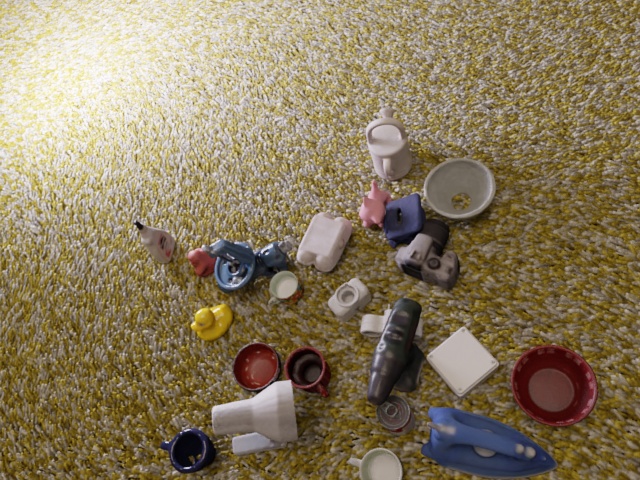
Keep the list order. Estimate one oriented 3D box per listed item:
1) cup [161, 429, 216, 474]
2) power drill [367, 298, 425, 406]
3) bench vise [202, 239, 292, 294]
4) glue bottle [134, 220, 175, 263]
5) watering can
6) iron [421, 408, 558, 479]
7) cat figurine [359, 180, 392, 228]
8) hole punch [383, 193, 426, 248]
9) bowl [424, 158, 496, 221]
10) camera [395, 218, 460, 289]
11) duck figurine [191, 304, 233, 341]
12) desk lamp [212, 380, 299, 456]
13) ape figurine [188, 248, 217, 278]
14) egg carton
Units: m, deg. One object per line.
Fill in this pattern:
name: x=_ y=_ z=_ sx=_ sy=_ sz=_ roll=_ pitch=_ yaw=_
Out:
cup: x=-0.281 y=0.465 z=1.255 sx=0.117 sy=0.095 sz=0.092 roll=3 pitch=65 yaw=17
power drill: x=0.160 y=0.244 z=1.175 sx=0.075 sy=0.209 sz=0.230 roll=11 pitch=68 yaw=21
bench vise: x=-0.181 y=0.033 z=1.369 sx=0.207 sy=0.220 sz=0.121 roll=-38 pitch=60 yaw=-5
glue bottle: x=-0.435 y=-0.006 z=1.487 sx=0.037 sy=0.173 sz=0.078 roll=-4 pitch=63 yaw=14
watering can: x=0.167 y=-0.247 z=1.426 sx=0.101 sy=0.194 sz=0.172 roll=-23 pitch=60 yaw=4
iron: x=0.324 y=0.390 z=1.094 sx=0.257 sy=0.142 sz=0.119 roll=8 pitch=67 yaw=19
cat figurine: x=0.131 y=-0.084 z=1.399 sx=0.067 sy=0.118 sz=0.128 roll=1 pitch=65 yaw=17
hole punch: x=0.202 y=-0.048 z=1.376 sx=0.101 sy=0.091 sz=0.108 roll=-6 pitch=63 yaw=13
bowl: x=0.336 y=-0.110 z=1.378 sx=0.167 sy=0.075 sz=0.167 roll=-6 pitch=63 yaw=13
camera: x=0.260 y=0.022 z=1.319 sx=0.142 sy=0.101 sz=0.137 roll=21 pitch=72 yaw=24
duck figurine: x=-0.267 y=0.191 z=1.392 sx=0.104 sy=0.086 sz=0.077 roll=-41 pitch=61 yaw=-6
desk lamp: x=-0.122 y=0.375 z=1.186 sx=0.203 sy=0.214 sz=0.118 roll=-14 pitch=61 yaw=9
ape figurine: x=-0.307 y=0.052 z=1.469 sx=0.076 sy=0.092 sz=0.078 roll=0 pitch=64 yaw=16
egg carton: x=0.013 y=0.005 z=1.415 sx=0.107 sy=0.069 sz=0.150 roll=16 pitch=70 yaw=22
